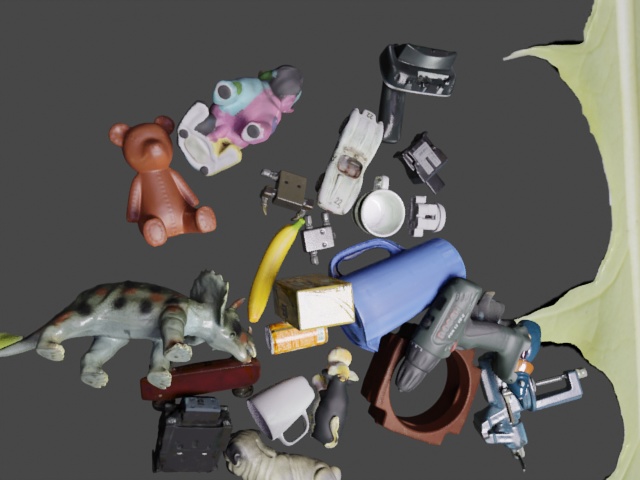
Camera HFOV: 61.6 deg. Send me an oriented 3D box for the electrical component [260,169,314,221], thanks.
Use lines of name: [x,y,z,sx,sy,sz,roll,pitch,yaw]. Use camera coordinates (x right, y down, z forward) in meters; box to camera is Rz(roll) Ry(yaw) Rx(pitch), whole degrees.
electrical component: [-0.062,-0.079,0.961,0.102,0.045,0.078,11,61,-21]

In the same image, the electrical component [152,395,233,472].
electrical component: [-0.212,0.321,0.895,0.115,0.058,0.134,8,112,-25]

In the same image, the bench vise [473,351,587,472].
bench vise: [0.427,0.321,1.087,0.241,0.128,0.223,-16,78,1]

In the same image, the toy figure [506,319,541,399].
toy figure: [0.384,0.228,1.026,0.064,0.058,0.154,45,57,-29]

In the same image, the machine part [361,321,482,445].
machine part: [0.194,0.273,1.037,0.201,0.087,0.201,23,87,-17]

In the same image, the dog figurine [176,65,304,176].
dog figurine: [-0.119,-0.210,0.887,0.191,0.219,0.108,-33,102,29]

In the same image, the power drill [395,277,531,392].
power drill: [0.263,0.193,0.975,0.207,0.086,0.232,22,94,-11]

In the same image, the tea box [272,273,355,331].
tea box: [-0.016,0.102,0.916,0.098,0.170,0.068,-6,93,-16]

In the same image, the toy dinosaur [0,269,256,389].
toy dinosaur: [-0.298,0.124,0.848,0.405,0.192,0.131,8,129,-5]

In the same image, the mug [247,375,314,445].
mug: [-0.058,0.297,0.952,0.107,0.080,0.109,-33,76,-25]

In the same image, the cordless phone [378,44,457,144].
cordless phone: [0.180,-0.271,1.022,0.146,0.089,0.184,3,103,-19]

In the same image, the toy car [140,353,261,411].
toy car: [-0.202,0.234,0.922,0.202,0.053,0.089,-6,115,-17]

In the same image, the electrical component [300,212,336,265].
electrical component: [-0.002,-0.003,0.993,0.063,0.021,0.094,-10,95,-18]

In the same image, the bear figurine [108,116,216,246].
bear figurine: [-0.253,-0.099,0.854,0.120,0.132,0.195,-14,103,-30]

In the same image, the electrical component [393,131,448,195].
electrical component: [0.206,-0.141,1.043,0.075,0.048,0.119,-40,102,-12]

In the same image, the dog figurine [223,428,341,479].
dog figurine: [-0.065,0.399,0.960,0.172,0.121,0.190,-23,81,-49]

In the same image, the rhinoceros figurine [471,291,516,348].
rhinoceros figurine: [0.314,0.156,1.065,0.190,0.073,0.112,9,76,-31]

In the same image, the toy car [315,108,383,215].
toy car: [0.055,-0.145,0.987,0.073,0.056,0.201,24,85,-18]

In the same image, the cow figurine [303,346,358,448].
cow figurine: [0.023,0.282,0.975,0.068,0.098,0.167,14,88,-12]
